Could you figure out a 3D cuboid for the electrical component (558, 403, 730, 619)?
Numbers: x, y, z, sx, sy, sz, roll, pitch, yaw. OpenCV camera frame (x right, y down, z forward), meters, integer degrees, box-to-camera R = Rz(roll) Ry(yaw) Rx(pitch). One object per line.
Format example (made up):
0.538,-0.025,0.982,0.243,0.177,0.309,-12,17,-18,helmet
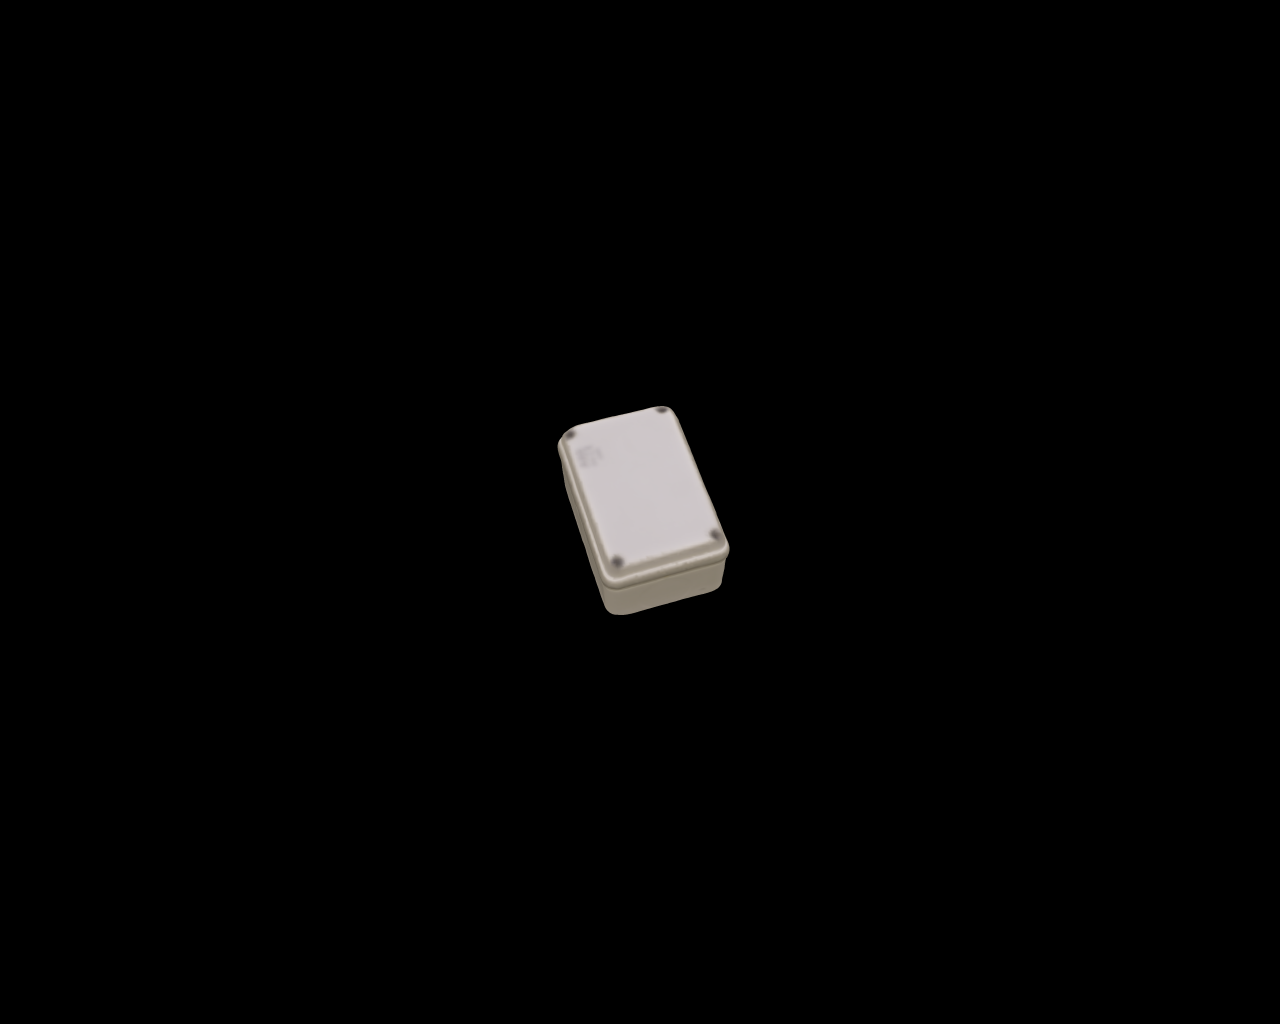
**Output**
0.001,-0.003,0.650,0.078,0.113,0.057,-15,-32,-9,electrical component
